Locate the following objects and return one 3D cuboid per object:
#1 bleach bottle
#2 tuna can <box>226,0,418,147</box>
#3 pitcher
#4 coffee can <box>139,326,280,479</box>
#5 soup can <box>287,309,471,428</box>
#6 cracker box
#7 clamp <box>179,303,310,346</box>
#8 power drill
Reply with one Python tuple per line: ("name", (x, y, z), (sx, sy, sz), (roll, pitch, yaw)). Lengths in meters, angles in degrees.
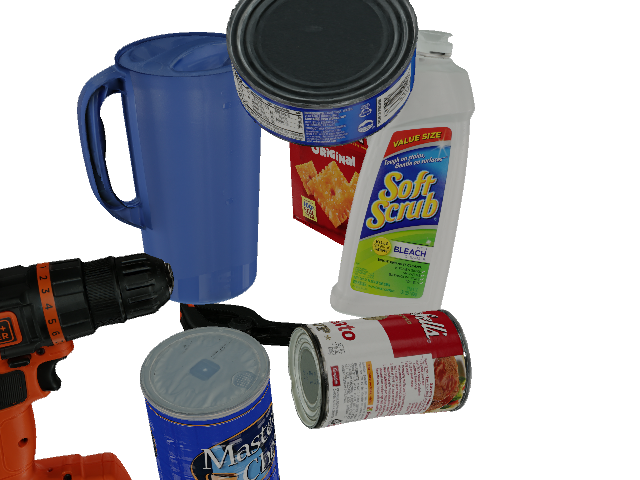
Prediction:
("bleach bottle", (0.073, -0.056, 0.926), (0.102, 0.251, 0.068), (9, 16, 9))
("tuna can", (0.001, -0.085, 0.488), (0.086, 0.086, 0.034), (0, -31, 3))
("pitcher", (-0.126, -0.064, 1.000), (0.149, 0.243, 0.144), (7, 28, 14))
("coffee can", (-0.088, 0.156, 0.878), (0.103, 0.140, 0.103), (-2, 36, 1))
("soup can", (0.037, 0.083, 0.692), (0.102, 0.068, 0.069), (-5, 1, -19))
("cracker box", (0.038, -0.094, 1.244), (0.072, 0.214, 0.164), (-30, 44, -33))
("clamp", (-0.092, 0.113, 1.236), (0.210, 0.036, 0.164), (14, 22, 29))
("power drill", (-0.176, 0.102, 0.705), (0.184, 0.188, 0.057), (-11, 25, -7))
